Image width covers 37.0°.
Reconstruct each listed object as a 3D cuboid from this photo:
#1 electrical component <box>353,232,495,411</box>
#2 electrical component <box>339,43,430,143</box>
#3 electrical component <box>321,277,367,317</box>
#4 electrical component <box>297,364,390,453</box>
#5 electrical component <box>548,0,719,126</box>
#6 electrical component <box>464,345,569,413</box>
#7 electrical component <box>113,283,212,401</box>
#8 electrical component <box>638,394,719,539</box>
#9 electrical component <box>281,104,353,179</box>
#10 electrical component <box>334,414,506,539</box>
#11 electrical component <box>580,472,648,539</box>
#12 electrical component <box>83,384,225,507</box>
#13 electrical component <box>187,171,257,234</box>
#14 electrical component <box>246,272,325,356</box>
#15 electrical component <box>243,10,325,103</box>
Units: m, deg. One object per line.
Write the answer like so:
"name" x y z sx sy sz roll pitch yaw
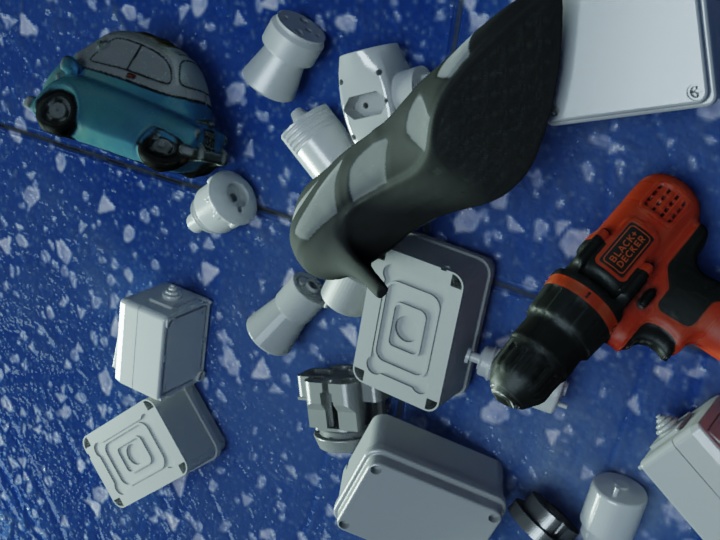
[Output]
"electrical component" 0.048 0.036 0.794 0.078 0.057 0.113 21 114 27
"electrical component" 0.030 -0.123 0.767 0.079 0.043 0.077 -8 99 34
"electrical component" 0.000 0.000 0.824 0.040 0.040 0.078 37 120 18
"electrical component" -0.010 0.110 0.853 0.078 0.058 0.057 0 101 33
"electrical component" 0.165 -0.151 0.665 0.109 0.056 0.108 -3 102 33
"electrical component" 0.113 0.073 0.765 0.078 0.040 0.040 19 114 10
"electrical component" -0.174 0.054 0.938 0.061 0.062 0.096 20 114 27
"electrical component" 0.233 0.127 0.700 0.096 0.062 0.061 50 124 10
"electrical component" -0.025 -0.089 0.812 0.081 0.043 0.043 52 124 9
"electrical component" 0.045 0.169 0.807 0.113 0.057 0.078 23 119 -6
"electrical component" 0.176 0.181 0.765 0.040 0.040 0.078 24 116 25
"electrical component" -0.187 0.158 0.980 0.113 0.057 0.078 -32 86 35
"electrical component" -0.118 -0.050 0.884 0.062 0.048 0.048 -28 88 41
"electrical component" -0.056 0.033 0.871 0.044 0.044 0.065 49 119 11
"electrical component" -0.057 -0.161 0.811 0.045 0.045 0.055 44 122 14
